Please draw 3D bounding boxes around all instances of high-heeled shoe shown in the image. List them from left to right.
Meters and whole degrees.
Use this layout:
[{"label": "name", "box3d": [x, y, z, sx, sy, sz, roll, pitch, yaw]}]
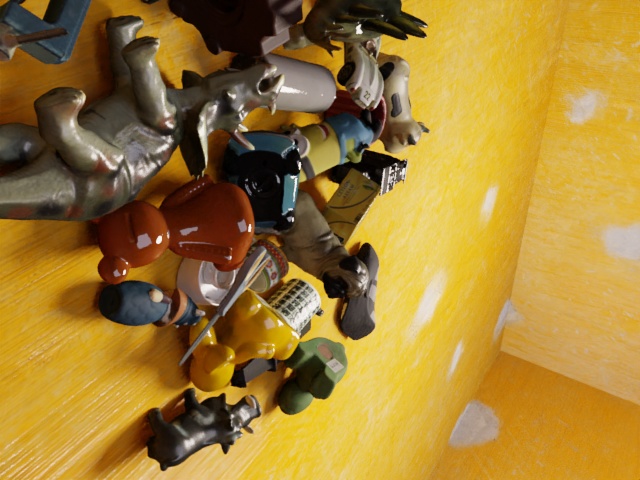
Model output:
[{"label": "high-heeled shoe", "box3d": [0.094, 0.124, 1.265, 0.248, 0.086, 0.145, 100, -6, -51]}]

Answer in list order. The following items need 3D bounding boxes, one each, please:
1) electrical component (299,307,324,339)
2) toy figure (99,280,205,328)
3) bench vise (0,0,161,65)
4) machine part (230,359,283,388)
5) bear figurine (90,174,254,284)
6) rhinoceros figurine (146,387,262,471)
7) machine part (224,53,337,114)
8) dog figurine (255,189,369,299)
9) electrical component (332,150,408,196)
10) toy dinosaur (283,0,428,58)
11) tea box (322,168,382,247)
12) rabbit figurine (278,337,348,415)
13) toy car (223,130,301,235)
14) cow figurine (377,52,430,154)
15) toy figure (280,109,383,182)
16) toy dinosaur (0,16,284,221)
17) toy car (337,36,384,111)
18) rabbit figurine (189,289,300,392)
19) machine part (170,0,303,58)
[{"label": "electrical component", "box3d": [-0.037, 0.163, 1.064, 0.102, 0.045, 0.078, -29, 129, -49]}, {"label": "toy figure", "box3d": [-0.214, 0.086, 0.708, 0.154, 0.064, 0.057, 21, 74, -59]}, {"label": "bench vise", "box3d": [-0.206, -0.239, 0.452, 0.223, 0.129, 0.240, 36, 57, -51]}, {"label": "machine part", "box3d": [-0.111, 0.224, 0.985, 0.139, 0.039, 0.084, -27, 132, -52]}, {"label": "bear figurine", "box3d": [-0.185, -0.007, 0.673, 0.196, 0.132, 0.120, -17, 80, -26]}, {"label": "rhinoceros figurine", "box3d": [-0.178, 0.286, 0.838, 0.190, 0.112, 0.073, -11, 114, -47]}, {"label": "machine part", "box3d": [-0.050, -0.227, 0.783, 0.243, 0.079, 0.079, -14, 118, -55]}, {"label": "dog figurine", "box3d": [0.000, -0.003, 0.884, 0.121, 0.191, 0.172, -42, 138, -40]}, {"label": "electrical component", "box3d": [0.091, -0.131, 1.034, 0.134, 0.115, 0.058, -28, 128, -52]}, {"label": "toy dinosaur", "box3d": [0.046, -0.316, 0.727, 0.471, 0.199, 0.104, -56, 147, -49]}, {"label": "tea box", "box3d": [0.044, -0.042, 0.986, 0.098, 0.068, 0.169, -55, 176, -27]}, {"label": "rabbit figurine", "box3d": [-0.027, 0.279, 1.105, 0.170, 0.121, 0.159, -55, 169, 24]}, {"label": "toy car", "box3d": [-0.079, -0.092, 0.788, 0.103, 0.109, 0.161, -88, 178, -59]}, {"label": "cow figurine", "box3d": [0.142, -0.257, 1.035, 0.085, 0.127, 0.194, -41, 137, -37]}, {"label": "toy figure", "box3d": [0.011, -0.151, 0.867, 0.180, 0.082, 0.089, -20, 118, -18]}, {"label": "toy dinosaur", "box3d": [-0.219, -0.094, 0.553, 0.405, 0.131, 0.191, -43, 141, -29]}, {"label": "toy car", "box3d": [0.069, -0.302, 0.888, 0.073, 0.056, 0.202, 31, 49, -43]}, {"label": "rabbit figurine", "box3d": [-0.135, 0.169, 0.835, 0.173, 0.122, 0.162, -45, 162, 0]}, {"label": "machine part", "box3d": [-0.100, -0.282, 0.579, 0.056, 0.180, 0.179, -48, 143, -30]}]
